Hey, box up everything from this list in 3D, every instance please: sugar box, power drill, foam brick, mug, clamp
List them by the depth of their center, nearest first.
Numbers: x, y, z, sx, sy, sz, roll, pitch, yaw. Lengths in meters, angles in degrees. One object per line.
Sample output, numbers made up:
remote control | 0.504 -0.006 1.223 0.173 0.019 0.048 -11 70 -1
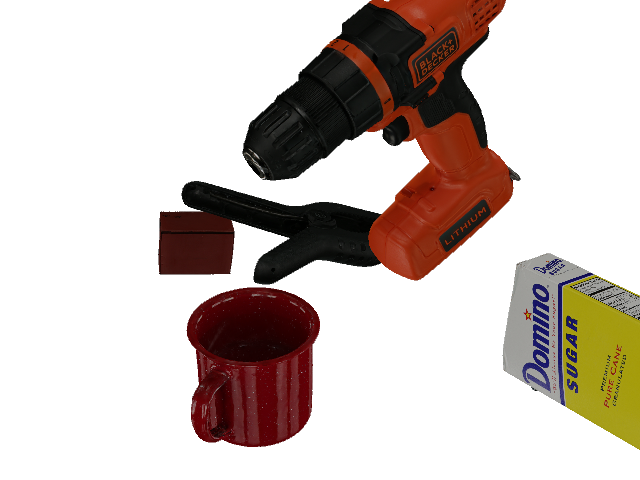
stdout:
power drill | 0.048 -0.058 0.650 0.057 0.184 0.187 41 -16 36
sugar box | 0.208 0.084 0.745 0.048 0.093 0.176 -16 30 -38
mug | -0.052 0.098 0.754 0.093 0.081 0.117 15 35 23
clamp | -0.005 -0.002 0.952 0.209 0.036 0.165 5 25 -27
foam brick | -0.134 0.002 1.141 0.078 0.051 0.053 0 25 -10

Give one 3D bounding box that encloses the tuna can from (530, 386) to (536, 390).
tuna can | 0.196 0.090 0.948 0.034 0.086 0.086 -12 -1 2
